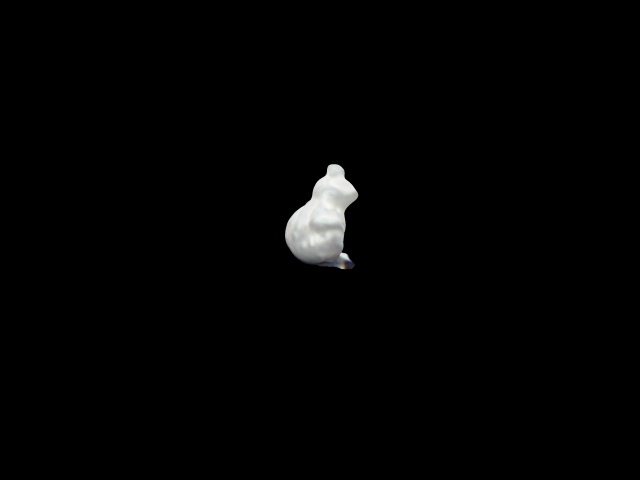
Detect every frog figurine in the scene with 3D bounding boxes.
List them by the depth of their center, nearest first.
[{"bbox_3d":[0.003,-0.043,0.850,0.123,0.157,0.139,-1,21,-2],"label":"frog figurine"}]
